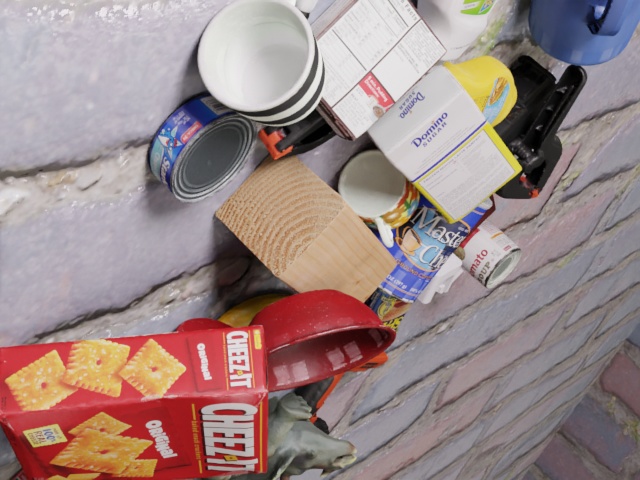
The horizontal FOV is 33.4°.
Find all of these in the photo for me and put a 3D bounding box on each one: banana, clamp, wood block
[{"bbox_3d":[-0.046,0.088,1.162,0.069,0.037,0.197,-51,157,4],"label":"banana"},{"bbox_3d":[0.218,-0.092,1.180,0.164,0.036,0.210,-33,155,-8],"label":"clamp"},{"bbox_3d":[-0.006,0.001,1.024,0.090,0.091,0.206,-47,156,0],"label":"wood block"},{"bbox_3d":[0.027,-0.124,0.927,0.171,0.039,0.120,-30,162,-31],"label":"clamp"}]

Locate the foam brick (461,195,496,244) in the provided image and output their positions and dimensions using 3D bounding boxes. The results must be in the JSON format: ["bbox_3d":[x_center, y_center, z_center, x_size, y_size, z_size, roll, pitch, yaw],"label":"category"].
[{"bbox_3d":[0.171,-0.037,1.315,0.078,0.051,0.053,-44,155,-8],"label":"foam brick"}]

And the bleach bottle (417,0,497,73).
[{"bbox_3d":[0.127,-0.240,0.906,0.102,0.068,0.251,-19,148,-37],"label":"bleach bottle"}]

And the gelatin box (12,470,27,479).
[{"bbox_3d":[-0.291,0.265,1.038,0.073,0.030,0.089,-43,156,-13],"label":"gelatin box"}]

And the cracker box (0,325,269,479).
[{"bbox_3d":[-0.151,0.149,0.907,0.213,0.072,0.164,-3,145,-5],"label":"cracker box"}]

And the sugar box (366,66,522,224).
[{"bbox_3d":[0.120,-0.086,1.011,0.093,0.048,0.176,-39,144,8],"label":"sugar box"}]

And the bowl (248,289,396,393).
[{"bbox_3d":[-0.013,0.089,0.994,0.162,0.055,0.162,-15,159,-6],"label":"bowl"}]

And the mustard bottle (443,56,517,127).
[{"bbox_3d":[0.149,-0.143,1.098,0.191,0.058,0.096,-17,142,-49],"label":"mustard bottle"}]

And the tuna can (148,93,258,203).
[{"bbox_3d":[-0.092,-0.072,0.834,0.086,0.034,0.086,-38,155,-21],"label":"tuna can"}]

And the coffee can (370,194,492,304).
[{"bbox_3d":[0.106,-0.016,1.172,0.140,0.103,0.102,-53,156,15],"label":"coffee can"}]

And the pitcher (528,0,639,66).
[{"bbox_3d":[0.271,-0.269,1.010,0.149,0.145,0.243,-37,158,-19],"label":"pitcher"}]

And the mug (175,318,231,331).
[{"bbox_3d":[-0.120,0.135,1.039,0.117,0.093,0.082,-43,160,-60],"label":"mug"}]

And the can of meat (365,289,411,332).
[{"bbox_3d":[0.074,0.075,1.324,0.101,0.057,0.084,-12,137,-53],"label":"can of meat"}]

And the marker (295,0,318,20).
[{"bbox_3d":[0.000,-0.203,0.801,0.020,0.020,0.121,-14,141,-51],"label":"marker"}]

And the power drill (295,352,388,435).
[{"bbox_3d":[0.005,0.206,1.411,0.188,0.057,0.184,-51,156,10],"label":"power drill"}]

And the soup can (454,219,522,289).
[{"bbox_3d":[0.199,0.006,1.370,0.068,0.102,0.068,-37,155,-21],"label":"soup can"}]

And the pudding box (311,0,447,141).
[{"bbox_3d":[0.035,-0.150,0.864,0.113,0.039,0.090,-45,115,-7],"label":"pudding box"}]
